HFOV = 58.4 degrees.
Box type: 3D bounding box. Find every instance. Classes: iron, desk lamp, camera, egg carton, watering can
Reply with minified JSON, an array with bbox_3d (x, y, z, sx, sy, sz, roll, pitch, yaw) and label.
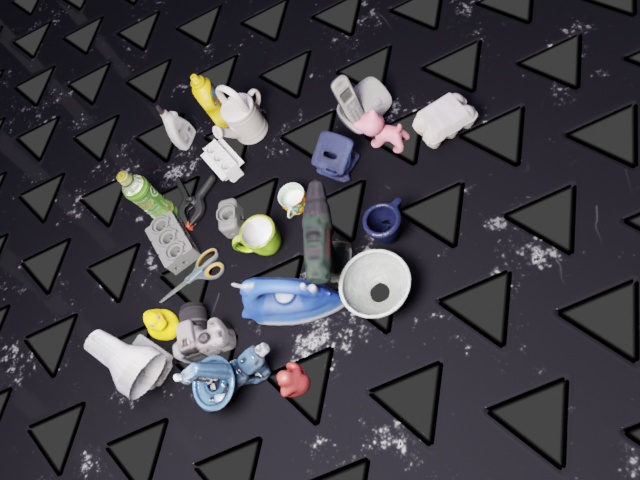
[{"bbox_3d":[-0.073,0.124,1.332,0.257,0.142,0.118,-4,65,17],"label":"iron"},{"bbox_3d":[-0.437,0.286,1.338,0.202,0.214,0.118,25,76,27],"label":"desk lamp"},{"bbox_3d":[-0.292,0.213,1.388,0.143,0.101,0.136,-20,61,9],"label":"camera"},{"bbox_3d":[0.314,-0.303,1.444,0.150,0.069,0.107,-33,60,2],"label":"egg carton"},{"bbox_3d":[-0.226,-0.350,1.579,0.100,0.194,0.173,5,68,21],"label":"watering can"}]

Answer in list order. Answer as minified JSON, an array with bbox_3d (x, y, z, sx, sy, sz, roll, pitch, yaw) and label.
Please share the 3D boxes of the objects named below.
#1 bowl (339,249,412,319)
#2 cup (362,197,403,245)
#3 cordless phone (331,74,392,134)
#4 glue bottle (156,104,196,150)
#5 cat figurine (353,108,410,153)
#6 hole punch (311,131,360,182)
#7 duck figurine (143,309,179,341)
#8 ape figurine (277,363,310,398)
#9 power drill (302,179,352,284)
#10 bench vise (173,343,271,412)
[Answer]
[{"bbox_3d":[0.131,0.109,1.308,0.167,0.075,0.167,-8,63,16],"label":"bowl"},{"bbox_3d":[0.162,-0.040,1.356,0.091,0.095,0.118,34,80,29],"label":"cup"},{"bbox_3d":[0.102,-0.379,1.486,0.094,0.185,0.148,38,82,30],"label":"cordless phone"},{"bbox_3d":[-0.422,-0.335,1.651,0.037,0.173,0.078,12,70,24],"label":"glue bottle"},{"bbox_3d":[0.156,-0.287,1.463,0.127,0.118,0.067,15,71,25],"label":"cat figurine"},{"bbox_3d":[0.037,-0.217,1.486,0.108,0.091,0.101,23,75,27],"label":"hole punch"},{"bbox_3d":[-0.412,0.204,1.442,0.104,0.086,0.077,27,76,28],"label":"duck figurine"},{"bbox_3d":[-0.066,0.310,1.269,0.076,0.092,0.078,25,76,27],"label":"ape figurine"},{"bbox_3d":[0.012,0.005,1.320,0.075,0.209,0.229,-7,64,16],"label":"power drill"},{"bbox_3d":[-0.219,0.282,1.261,0.121,0.220,0.207,34,80,29],"label":"bench vise"}]
